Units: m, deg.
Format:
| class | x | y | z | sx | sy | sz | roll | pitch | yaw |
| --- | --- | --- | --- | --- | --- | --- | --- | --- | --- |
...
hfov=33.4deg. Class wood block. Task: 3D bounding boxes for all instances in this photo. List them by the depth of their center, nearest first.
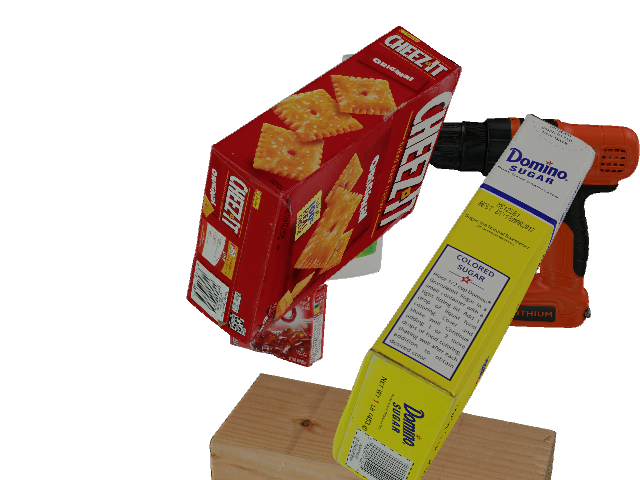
| class | x | y | z | sx | sy | sz | roll | pitch | yaw |
| --- | --- | --- | --- | --- | --- | --- | --- | --- | --- |
| wood block | 0.041 | 0.163 | 0.699 | 0.206 | 0.090 | 0.090 | 9 | 27 | 18 |

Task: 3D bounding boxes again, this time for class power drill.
| class | x | y | z | sx | sy | sz | roll | pitch | yaw |
| --- | --- | --- | --- | --- | --- | --- | --- | --- | --- |
| power drill | 0.174 | -0.017 | 0.933 | 0.184 | 0.188 | 0.057 | 3 | 27 | 4 |

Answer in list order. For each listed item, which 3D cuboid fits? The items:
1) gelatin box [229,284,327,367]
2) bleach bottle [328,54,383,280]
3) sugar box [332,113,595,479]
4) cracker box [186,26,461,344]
| class | x | y | z | sx | sy | sz | roll | pitch | yaw |
| --- | --- | --- | --- | --- | --- | --- | --- | --- | --- |
| gelatin box | -0.040 | 0.068 | 0.971 | 0.089 | 0.073 | 0.030 | 14 | 20 | 27 |
| bleach bottle | 0.027 | -0.084 | 1.214 | 0.102 | 0.251 | 0.068 | -7 | 21 | -25 |
| sugar box | 0.070 | 0.028 | 0.499 | 0.048 | 0.093 | 0.176 | 31 | 51 | 13 |
| cracker box | 0.004 | -0.041 | 0.794 | 0.072 | 0.164 | 0.213 | 37 | 50 | 19 |
